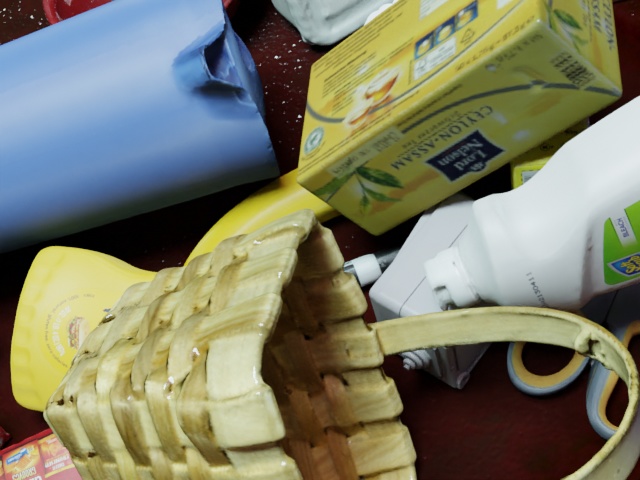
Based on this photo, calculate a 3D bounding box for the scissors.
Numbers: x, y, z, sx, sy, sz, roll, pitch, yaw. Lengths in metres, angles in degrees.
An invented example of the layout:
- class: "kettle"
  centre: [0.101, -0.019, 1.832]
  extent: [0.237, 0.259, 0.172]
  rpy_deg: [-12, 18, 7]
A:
- class: "scissors"
  centre: [0.163, 0.019, 0.601]
  extent: [0.096, 0.016, 0.201]
  rpy_deg: [6, 57, 18]

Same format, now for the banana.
- class: "banana"
  centre: [-0.006, -0.014, 0.653]
  extent: [0.198, 0.037, 0.070]
  rpy_deg: [-21, 53, -1]

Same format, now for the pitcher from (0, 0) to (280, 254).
- class: "pitcher"
  centre: [-0.153, -0.064, 0.648]
  extent: [0.243, 0.149, 0.145]
  rpy_deg: [-19, 50, -2]

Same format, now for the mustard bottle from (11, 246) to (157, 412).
- class: "mustard bottle"
  centre: [-0.076, 0.061, 0.598]
  extent: [0.192, 0.058, 0.096]
  rpy_deg: [7, 83, 17]

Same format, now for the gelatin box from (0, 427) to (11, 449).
- class: "gelatin box"
  centre: [-0.237, 0.121, 0.621]
  extent: [0.089, 0.030, 0.073]
  rpy_deg: [22, 63, 24]

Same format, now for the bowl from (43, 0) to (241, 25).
- class: "bowl"
  centre: [-0.119, -0.180, 0.787]
  extent: [0.162, 0.055, 0.162]
  rpy_deg: [-7, 55, 9]

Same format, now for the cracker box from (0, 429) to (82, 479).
- class: "cracker box"
  centre: [-0.153, 0.216, 0.509]
  extent: [0.164, 0.072, 0.214]
  rpy_deg: [-24, 54, -2]

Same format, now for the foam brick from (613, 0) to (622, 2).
- class: "foam brick"
  centre: [0.193, -0.207, 0.729]
  extent: [0.053, 0.051, 0.078]
  rpy_deg: [-15, 54, 4]

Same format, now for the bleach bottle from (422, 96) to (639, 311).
- class: "bleach bottle"
  centre: [0.164, -0.032, 0.496]
  extent: [0.251, 0.102, 0.068]
  rpy_deg: [-25, 41, 14]

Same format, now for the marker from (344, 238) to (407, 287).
- class: "marker"
  centre: [0.004, 0.027, 0.633]
  extent: [0.121, 0.020, 0.020]
  rpy_deg: [-21, 53, -1]

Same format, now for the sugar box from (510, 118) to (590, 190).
- class: "sugar box"
  centre: [0.134, -0.085, 0.633]
  extent: [0.048, 0.093, 0.176]
  rpy_deg: [-4, 54, 10]
